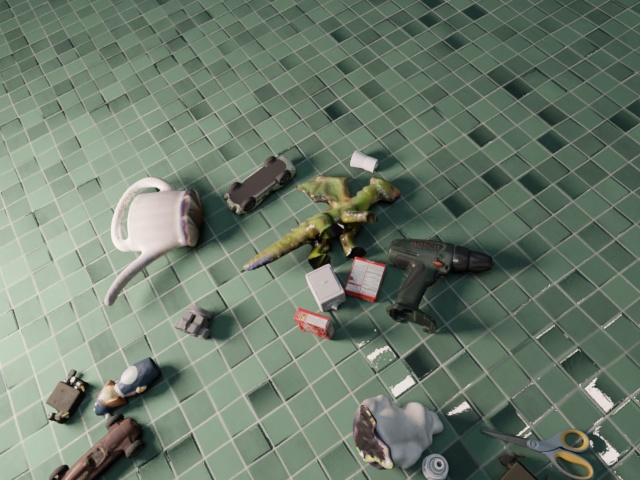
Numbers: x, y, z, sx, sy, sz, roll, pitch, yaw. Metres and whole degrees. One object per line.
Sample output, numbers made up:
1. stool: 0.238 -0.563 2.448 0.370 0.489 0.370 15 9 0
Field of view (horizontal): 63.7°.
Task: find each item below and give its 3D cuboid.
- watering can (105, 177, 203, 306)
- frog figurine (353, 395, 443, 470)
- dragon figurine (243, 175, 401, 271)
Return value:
1. watering can: -0.398 -0.010 1.244 0.224 0.102 0.355 -5 60 4
2. frog figurine: 0.147 0.359 0.983 0.160 0.120 0.140 -6 42 -38
3. dragon figurine: 0.004 -0.063 1.248 0.410 0.119 0.248 -13 43 -2
